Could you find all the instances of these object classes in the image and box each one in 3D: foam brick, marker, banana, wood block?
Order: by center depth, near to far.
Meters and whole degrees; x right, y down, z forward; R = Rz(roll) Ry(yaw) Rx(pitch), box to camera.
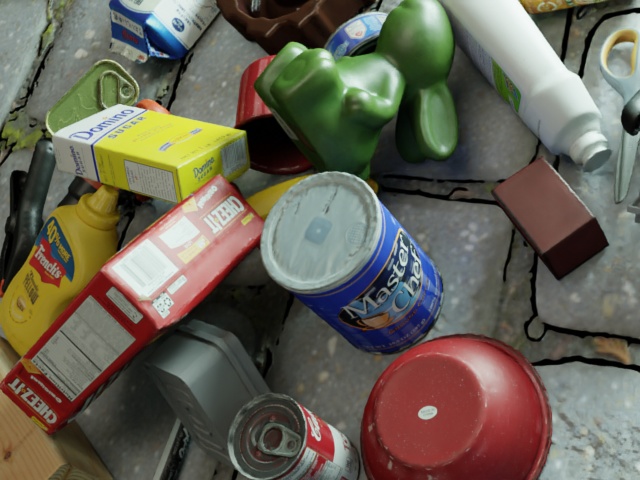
[{"bbox_3d":[0.185,-0.018,0.859,0.051,0.053,0.078,-37,54,7],"label":"foam brick"},{"bbox_3d":[-0.125,0.176,0.951,0.020,0.020,0.121,8,69,32],"label":"marker"},{"bbox_3d":[-0.287,0.183,0.995,0.091,0.090,0.206,-45,52,-1],"label":"wood block"},{"bbox_3d":[-0.040,-0.021,0.996,0.198,0.037,0.070,-28,50,9],"label":"banana"}]

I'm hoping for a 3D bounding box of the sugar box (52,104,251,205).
[{"bbox_3d":[-0.160,-0.083,0.997,0.176,0.048,0.093,18,36,35],"label":"sugar box"}]

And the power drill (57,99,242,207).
[{"bbox_3d":[-0.179,-0.038,1.074,0.188,0.057,0.184,34,87,37],"label":"power drill"}]

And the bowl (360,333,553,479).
[{"bbox_3d":[0.094,0.139,0.825,0.162,0.055,0.162,-14,59,23],"label":"bowl"}]

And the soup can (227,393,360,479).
[{"bbox_3d":[-0.018,0.169,0.841,0.069,0.102,0.068,-14,59,23],"label":"soup can"}]

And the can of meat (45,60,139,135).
[{"bbox_3d":[-0.245,-0.147,1.150,0.102,0.057,0.084,-45,16,0],"label":"can of meat"}]

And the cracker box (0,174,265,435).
[{"bbox_3d":[-0.157,0.057,0.900,0.214,0.072,0.164,-42,3,42],"label":"cracker box"}]

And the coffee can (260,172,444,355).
[{"bbox_3d":[0.029,0.022,0.870,0.103,0.140,0.103,-13,59,23],"label":"coffee can"}]

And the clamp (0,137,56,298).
[{"bbox_3d":[-0.310,-0.023,1.129,0.120,0.039,0.171,135,138,-54],"label":"clamp"}]

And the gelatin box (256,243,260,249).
[{"bbox_3d":[-0.006,0.001,0.934,0.073,0.089,0.030,-47,57,-1],"label":"gelatin box"}]

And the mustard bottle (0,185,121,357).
[{"bbox_3d":[-0.244,0.025,1.032,0.192,0.058,0.096,-55,49,25],"label":"mustard bottle"}]

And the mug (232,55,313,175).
[{"bbox_3d":[-0.027,-0.121,1.021,0.117,0.093,0.081,4,57,-2],"label":"mug"}]

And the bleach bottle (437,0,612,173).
[{"bbox_3d":[0.171,-0.155,0.926,0.068,0.102,0.251,-33,61,4],"label":"bleach bottle"}]

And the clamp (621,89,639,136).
[{"bbox_3d":[0.305,-0.150,0.842,0.164,0.036,0.210,-1,50,-1],"label":"clamp"}]

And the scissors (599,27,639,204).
[{"bbox_3d":[0.271,-0.108,0.853,0.096,0.016,0.201,-10,46,15],"label":"scissors"}]

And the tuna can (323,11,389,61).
[{"bbox_3d":[0.046,-0.169,0.999,0.086,0.086,0.034,-36,55,8],"label":"tuna can"}]
